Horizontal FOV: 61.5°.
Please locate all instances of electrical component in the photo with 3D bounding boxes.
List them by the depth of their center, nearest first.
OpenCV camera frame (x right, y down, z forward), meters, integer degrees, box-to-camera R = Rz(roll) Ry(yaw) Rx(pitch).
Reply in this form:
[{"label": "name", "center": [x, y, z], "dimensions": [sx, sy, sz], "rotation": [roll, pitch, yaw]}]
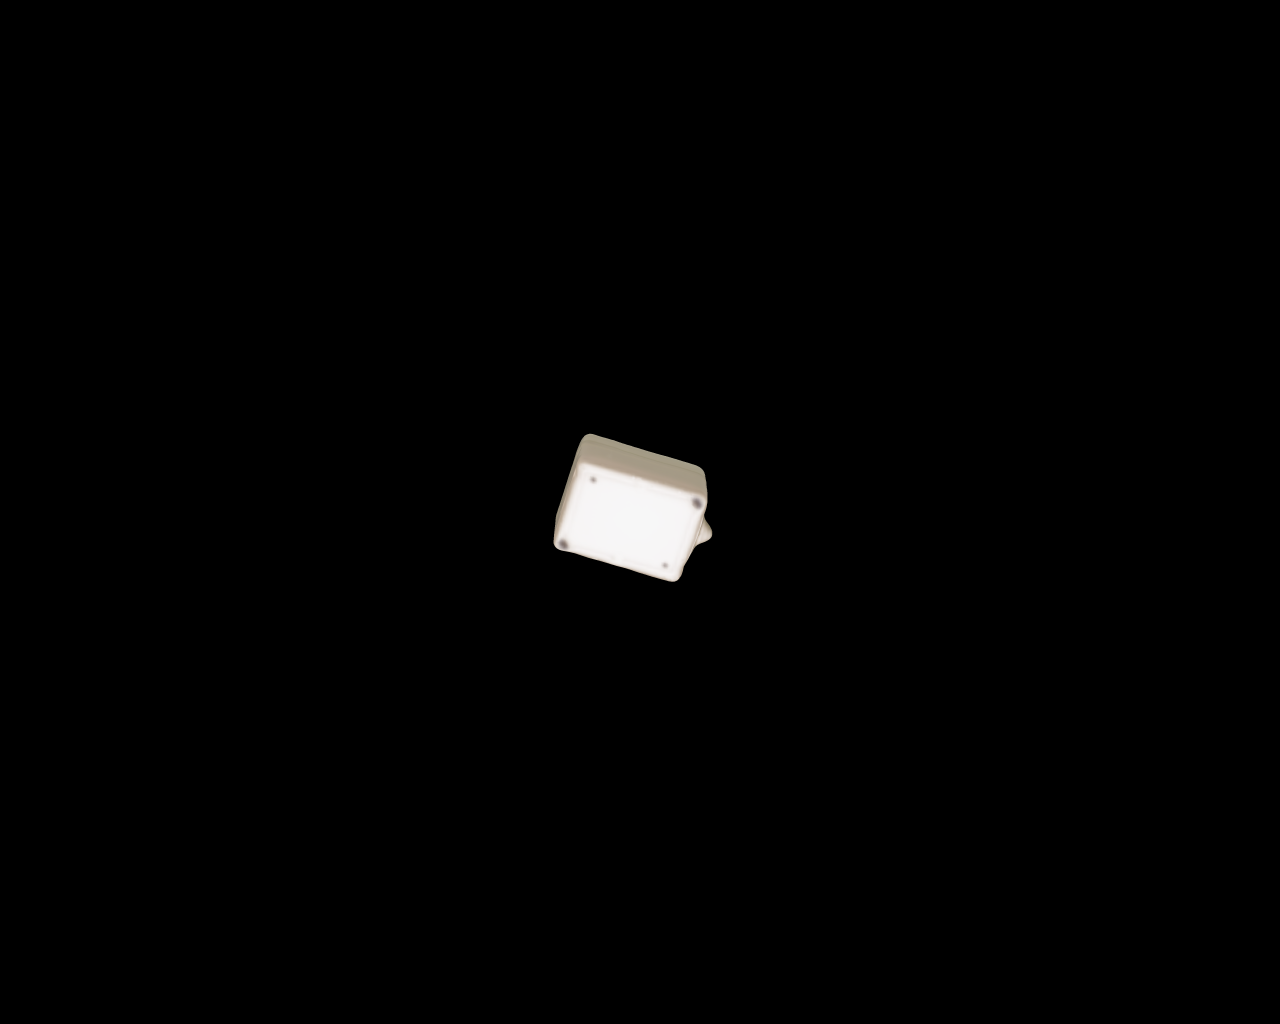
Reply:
[{"label": "electrical component", "center": [0.001, -0.003, 0.650], "dimensions": [0.096, 0.061, 0.061], "rotation": [17, 22, -7]}]
